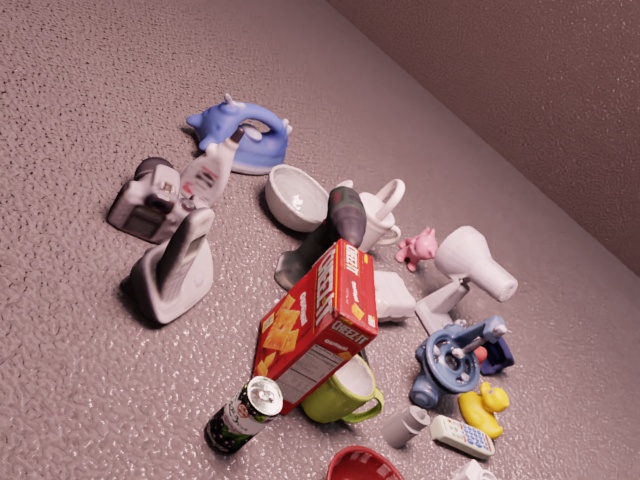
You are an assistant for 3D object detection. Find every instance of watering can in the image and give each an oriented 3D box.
[{"bbox_3d":[0.106,-0.058,1.230,0.173,0.193,0.100,22,35,-32],"label":"watering can"}]

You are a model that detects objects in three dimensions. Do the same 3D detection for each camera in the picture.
[{"bbox_3d":[-0.247,-0.072,0.917,0.144,0.100,0.136,25,34,-29],"label":"camera"}]

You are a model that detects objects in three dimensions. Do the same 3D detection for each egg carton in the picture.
[{"bbox_3d":[0.125,0.116,1.154,0.151,0.069,0.107,6,46,-47],"label":"egg carton"}]

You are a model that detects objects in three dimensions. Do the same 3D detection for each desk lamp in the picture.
[{"bbox_3d":[0.311,0.106,1.246,0.118,0.213,0.203,9,43,-45],"label":"desk lamp"}]

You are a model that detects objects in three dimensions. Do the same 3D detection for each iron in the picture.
[{"bbox_3d":[-0.140,-0.224,1.203,0.259,0.141,0.118,6,46,-47],"label":"iron"}]

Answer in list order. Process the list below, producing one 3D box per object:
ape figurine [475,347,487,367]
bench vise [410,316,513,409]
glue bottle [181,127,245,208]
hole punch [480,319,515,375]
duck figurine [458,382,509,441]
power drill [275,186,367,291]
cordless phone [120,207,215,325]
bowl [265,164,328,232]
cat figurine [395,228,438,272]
[{"bbox_3d":[0.301,0.248,1.172,0.076,0.092,0.077,19,37,-35],"label":"ape figurine"},{"bbox_3d":[0.256,0.189,1.065,0.122,0.219,0.207,34,31,-16],"label":"bench vise"},{"bbox_3d":[-0.182,-0.132,1.000,0.078,0.173,0.037,33,31,-16],"label":"glue bottle"},{"bbox_3d":[0.393,0.239,1.296,0.101,0.091,0.108,7,45,-46],"label":"hole punch"},{"bbox_3d":[0.329,0.327,1.109,0.078,0.086,0.104,12,42,-43],"label":"duck figurine"},{"bbox_3d":[0.009,0.004,1.019,0.076,0.208,0.229,34,31,-15],"label":"power drill"},{"bbox_3d":[-0.178,0.019,0.796,0.094,0.184,0.148,43,29,0],"label":"cordless phone"},{"bbox_3d":[-0.052,-0.072,1.180,0.168,0.074,0.167,30,32,-21],"label":"bowl"},{"bbox_3d":[0.244,0.014,1.382,0.067,0.117,0.128,38,30,-7],"label":"cat figurine"}]
